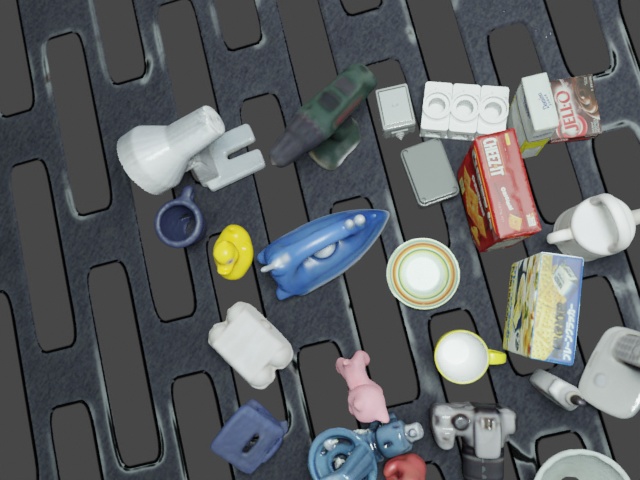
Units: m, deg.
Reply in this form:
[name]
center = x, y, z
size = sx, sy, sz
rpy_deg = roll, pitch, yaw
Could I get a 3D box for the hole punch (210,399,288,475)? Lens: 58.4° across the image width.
[hole punch]
center = -0.123, 0.351, 1.018
size = 0.101, 0.091, 0.109
rpy_deg = 39, 89, 10

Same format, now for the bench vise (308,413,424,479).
[bench vise]
center = 0.061, 0.345, 0.931
size = 0.207, 0.220, 0.121
rpy_deg = -43, 80, 0

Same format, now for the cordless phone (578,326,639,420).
[cordless phone]
center = 0.500, 0.216, 0.912
size = 0.094, 0.185, 0.148
rpy_deg = 26, 87, 9

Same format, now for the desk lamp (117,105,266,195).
[desk lamp]
center = -0.227, -0.162, 1.030
size = 0.203, 0.213, 0.118
rpy_deg = -25, 81, 4

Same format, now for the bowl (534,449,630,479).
[bowl]
center = 0.428, 0.426, 0.951
size = 0.167, 0.075, 0.167
rpy_deg = -1, 83, 7

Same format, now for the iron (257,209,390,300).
[iron]
center = 0.009, 0.004, 1.018
size = 0.258, 0.141, 0.118
rpy_deg = -30, 80, 3

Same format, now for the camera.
[camera]
center = 0.259, 0.348, 0.968
size = 0.143, 0.101, 0.137
rpy_deg = 0, 83, 7

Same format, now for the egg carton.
[egg carton]
center = -0.126, 0.191, 1.048
size = 0.150, 0.069, 0.107
rpy_deg = 41, 89, 10

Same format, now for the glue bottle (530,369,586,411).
[glue bottle]
center = 0.395, 0.249, 0.927
size = 0.078, 0.173, 0.037
rpy_deg = 35, 89, 10

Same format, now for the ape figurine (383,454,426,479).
[ape figurine]
center = 0.150, 0.409, 0.978
size = 0.076, 0.092, 0.078
rpy_deg = -37, 80, 1

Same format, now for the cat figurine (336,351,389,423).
[cat figurine]
center = 0.071, 0.260, 0.992
size = 0.067, 0.118, 0.128
rpy_deg = -26, 81, 3

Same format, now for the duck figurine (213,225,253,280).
[duck figurine]
center = -0.169, 0.021, 1.066
size = 0.077, 0.086, 0.105
rpy_deg = 5, 84, 8

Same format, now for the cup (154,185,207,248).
[cup]
center = -0.249, -0.039, 1.078
size = 0.091, 0.095, 0.118
rpy_deg = 12, 85, 8

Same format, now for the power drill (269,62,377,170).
[power drill]
center = 0.011, -0.195, 1.008
size = 0.075, 0.208, 0.230
rpy_deg = 40, 89, 10

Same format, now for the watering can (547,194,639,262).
[watering can]
center = 0.467, -0.027, 0.941
size = 0.173, 0.194, 0.101
rpy_deg = -37, 80, 2
